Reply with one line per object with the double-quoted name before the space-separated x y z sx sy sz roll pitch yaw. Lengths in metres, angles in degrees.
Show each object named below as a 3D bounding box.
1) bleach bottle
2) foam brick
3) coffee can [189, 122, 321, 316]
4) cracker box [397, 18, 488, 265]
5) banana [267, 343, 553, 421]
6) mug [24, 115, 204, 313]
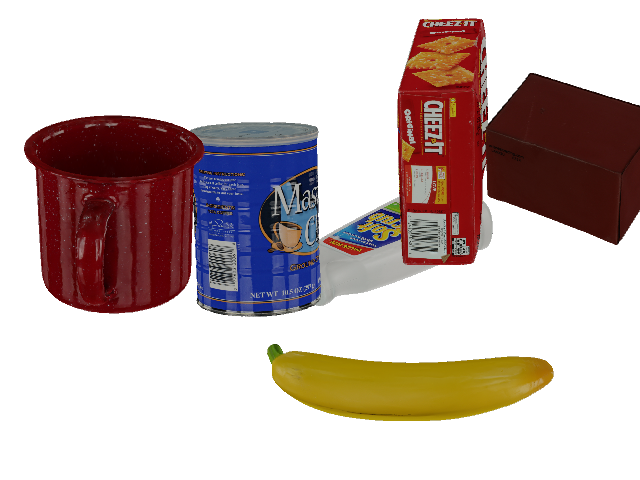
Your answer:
"bleach bottle" 0.065 0.013 1.189 0.250 0.068 0.103 -26 42 -24
"foam brick" 0.132 -0.044 0.558 0.078 0.053 0.051 25 56 29
"coffee can" -0.052 -0.020 0.859 0.103 0.140 0.103 -1 13 0
"cracker box" 0.117 -0.097 0.983 0.072 0.164 0.213 1 27 11
"banana" 0.049 0.090 0.695 0.198 0.037 0.069 4 32 16
"mug" -0.110 -0.008 0.565 0.093 0.081 0.117 3 26 -3
